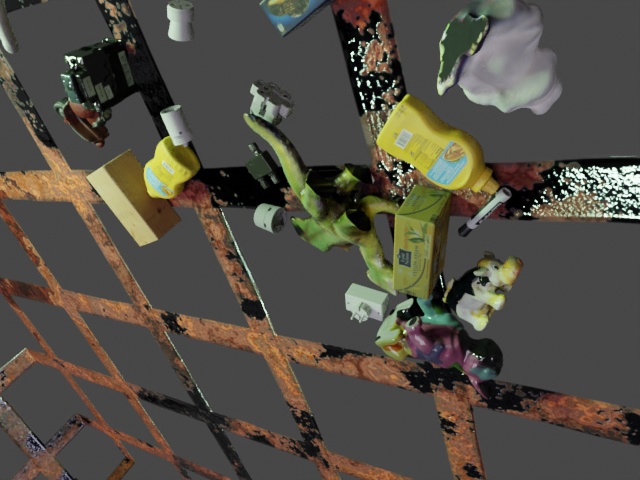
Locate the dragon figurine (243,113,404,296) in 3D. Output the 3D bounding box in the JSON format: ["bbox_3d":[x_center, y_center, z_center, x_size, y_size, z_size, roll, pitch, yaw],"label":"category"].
[{"bbox_3d":[0.003,-0.048,0.951,0.410,0.124,0.238,40,146,1],"label":"dragon figurine"}]

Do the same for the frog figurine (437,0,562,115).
[{"bbox_3d":[0.237,-0.229,0.648,0.159,0.126,0.134,7,130,-18],"label":"frog figurine"}]

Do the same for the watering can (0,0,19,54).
[{"bbox_3d":[-0.666,-0.556,0.994,0.223,0.106,0.343,-14,115,41],"label":"watering can"}]
